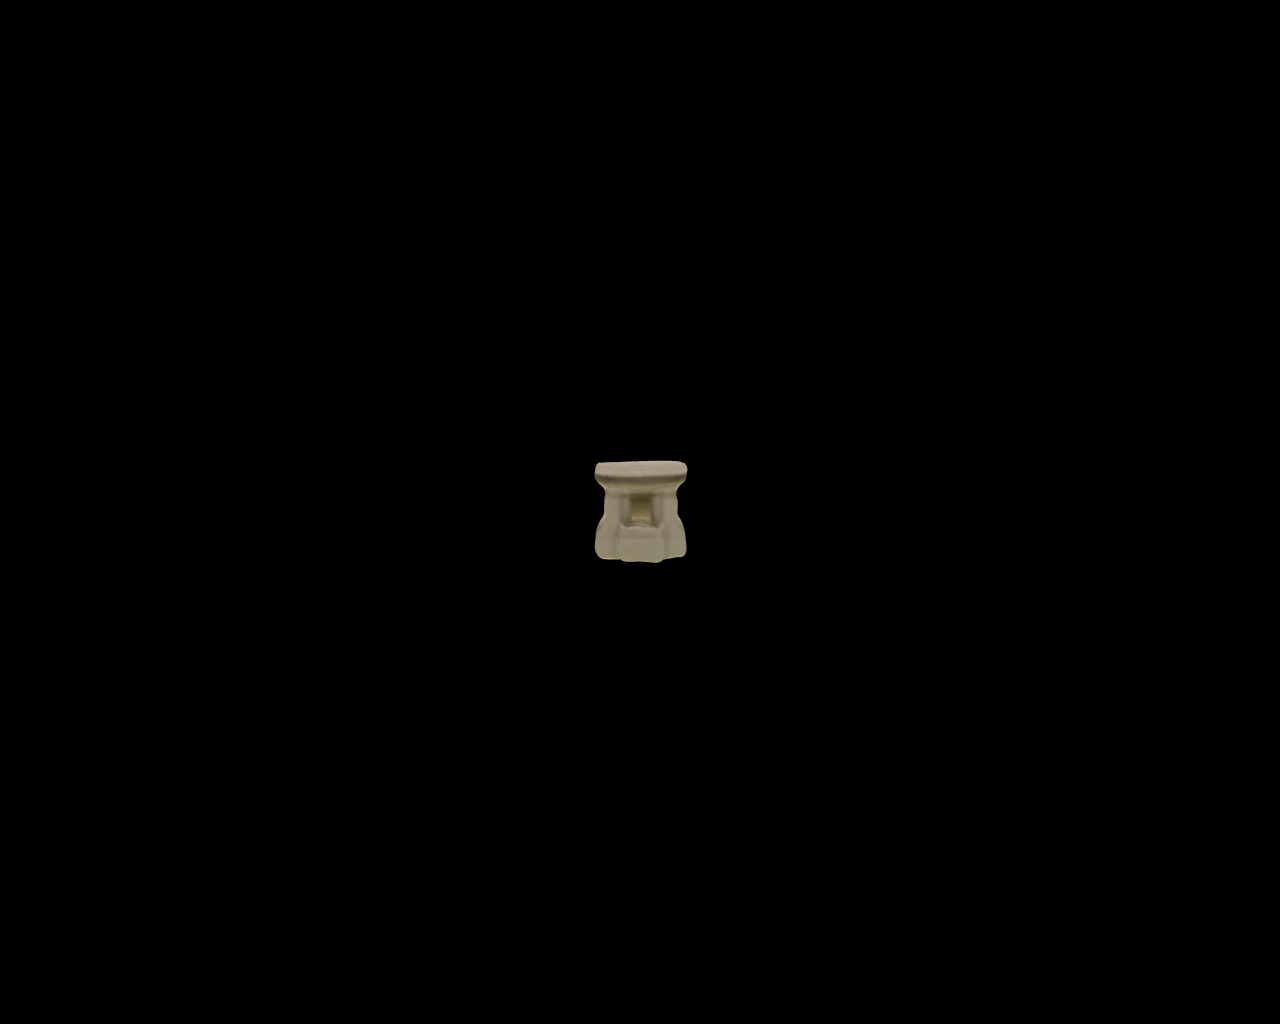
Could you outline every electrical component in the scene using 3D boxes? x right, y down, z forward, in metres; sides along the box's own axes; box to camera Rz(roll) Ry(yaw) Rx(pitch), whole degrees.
[{"bbox_3d":[0.001,-0.003,0.650,0.058,0.057,0.078,0,5,0],"label":"electrical component"}]
